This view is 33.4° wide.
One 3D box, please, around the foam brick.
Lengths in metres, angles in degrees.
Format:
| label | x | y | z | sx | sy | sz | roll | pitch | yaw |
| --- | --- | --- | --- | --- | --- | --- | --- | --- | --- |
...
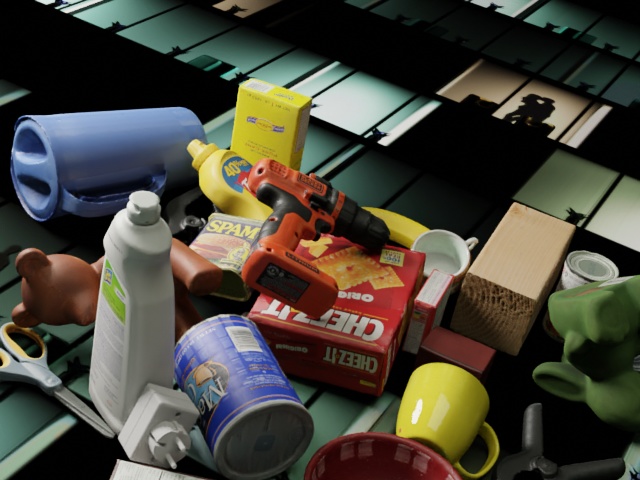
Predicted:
| label | x | y | z | sx | sy | sz | roll | pitch | yaw |
| --- | --- | --- | --- | --- | --- | --- | --- | --- | --- |
| foam brick | 0.151 | 0.142 | 1.211 | 0.078 | 0.053 | 0.051 | 23 | 34 | 16 |

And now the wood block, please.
| label | x | y | z | sx | sy | sz | roll | pitch | yaw |
| --- | --- | --- | --- | --- | --- | --- | --- | --- | --- |
| wood block | 0.247 | 0.046 | 1.353 | 0.091 | 0.090 | 0.205 | 22 | 34 | 15 |

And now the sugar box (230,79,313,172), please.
| label | x | y | z | sx | sy | sz | roll | pitch | yaw |
| --- | --- | --- | --- | --- | --- | --- | --- | --- | --- |
| sugar box | -0.071 | -0.119 | 1.423 | 0.093 | 0.176 | 0.048 | 21 | 31 | 16 |

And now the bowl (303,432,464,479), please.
| label | x | y | z | sx | sy | sz | roll | pitch | yaw |
| --- | --- | --- | --- | --- | --- | --- | --- | --- | --- |
| bowl | 0.060 | 0.256 | 1.005 | 0.162 | 0.055 | 0.162 | 8 | 33 | -6 |

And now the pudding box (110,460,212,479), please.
| label | x | y | z | sx | sy | sz | roll | pitch | yaw |
| --- | --- | --- | --- | --- | --- | --- | --- | --- | --- |
| pudding box | -0.143 | 0.251 | 0.965 | 0.113 | 0.039 | 0.090 | 14 | 32 | 0 |

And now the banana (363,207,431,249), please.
| label | x | y | z | sx | sy | sz | roll | pitch | yaw |
| --- | --- | --- | --- | --- | --- | --- | --- | --- | --- |
| banana | 0.103 | -0.004 | 1.438 | 0.198 | 0.037 | 0.069 | 18 | 52 | 13 |

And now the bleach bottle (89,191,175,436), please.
| label | x | y | z | sx | sy | sz | roll | pitch | yaw |
| --- | --- | --- | --- | --- | --- | --- | --- | --- | --- |
| bleach bottle | -0.175 | 0.070 | 1.033 | 0.067 | 0.251 | 0.103 | -15 | 42 | -35 |

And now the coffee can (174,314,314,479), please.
| label | x | y | z | sx | sy | sz | roll | pitch | yaw |
| --- | --- | --- | --- | --- | --- | --- | --- | --- | --- |
| coffee can | -0.080 | 0.157 | 1.069 | 0.102 | 0.103 | 0.140 | -6 | 37 | -26 |

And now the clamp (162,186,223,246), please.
| label | x | y | z | sx | sy | sz | roll | pitch | yaw |
| --- | --- | --- | --- | --- | --- | --- | --- | --- | --- |
| clamp | -0.171 | -0.008 | 1.352 | 0.164 | 0.036 | 0.210 | 9 | 36 | -5 |

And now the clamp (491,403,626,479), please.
| label | x | y | z | sx | sy | sz | roll | pitch | yaw |
| --- | --- | --- | --- | --- | --- | --- | --- | --- | --- |
| clamp | 0.238 | 0.244 | 1.095 | 0.120 | 0.039 | 0.171 | 23 | 40 | 23 |

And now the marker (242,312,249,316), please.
| label | x | y | z | sx | sy | sz | roll | pitch | yaw |
| --- | --- | --- | --- | --- | --- | --- | --- | --- | --- |
| marker | -0.104 | 0.119 | 1.196 | 0.020 | 0.020 | 0.121 | 20 | 33 | 12 |

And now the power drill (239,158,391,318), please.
| label | x | y | z | sx | sy | sz | roll | pitch | yaw |
| --- | --- | --- | --- | --- | --- | --- | --- | --- | --- |
| power drill | -0.008 | 0.001 | 1.205 | 0.184 | 0.057 | 0.187 | 26 | 35 | -11 |

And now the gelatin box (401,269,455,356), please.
| label | x | y | z | sx | sy | sz | roll | pitch | yaw |
| --- | --- | --- | --- | --- | --- | --- | --- | --- | --- |
| gelatin box | 0.128 | 0.086 | 1.265 | 0.030 | 0.073 | 0.089 | 19 | 30 | 13 |

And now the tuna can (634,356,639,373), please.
| label | x | y | z | sx | sy | sz | roll | pitch | yaw |
| --- | --- | --- | --- | --- | --- | --- | --- | --- | --- |
| tuna can | 0.368 | 0.143 | 1.293 | 0.086 | 0.034 | 0.086 | 8 | 33 | -5 |

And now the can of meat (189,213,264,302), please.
| label | x | y | z | sx | sy | sz | roll | pitch | yaw |
| --- | --- | --- | --- | --- | --- | --- | --- | --- | --- |
| can of meat | -0.105 | 0.021 | 1.246 | 0.102 | 0.057 | 0.083 | 10 | 46 | 28 |

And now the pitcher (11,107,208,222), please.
| label | x | y | z | sx | sy | sz | roll | pitch | yaw |
| --- | --- | --- | --- | --- | --- | --- | --- | --- | --- |
| pitcher | -0.265 | -0.102 | 1.392 | 0.242 | 0.149 | 0.145 | -13 | -3 | -38 |

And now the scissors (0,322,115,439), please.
| label | x | y | z | sx | sy | sz | roll | pitch | yaw |
| --- | --- | --- | --- | --- | --- | --- | --- | --- | --- |
| scissors | -0.295 | 0.149 | 1.091 | 0.096 | 0.016 | 0.202 | -11 | 38 | -34 |

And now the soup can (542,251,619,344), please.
| label | x | y | z | sx | sy | sz | roll | pitch | yaw |
| --- | --- | --- | --- | --- | --- | --- | --- | --- | --- |
| soup can | 0.322 | 0.073 | 1.324 | 0.068 | 0.102 | 0.068 | 9 | 33 | -6 |

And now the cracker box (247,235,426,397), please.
| label | x | y | z | sx | sy | sz | roll | pitch | yaw |
| --- | --- | --- | --- | --- | --- | --- | --- | --- | --- |
| cracker box | 0.021 | 0.075 | 1.242 | 0.164 | 0.072 | 0.213 | 12 | 32 | 12 |

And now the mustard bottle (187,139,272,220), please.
| label | x | y | z | sx | sy | sz | roll | pitch | yaw |
| --- | --- | --- | --- | --- | --- | --- | --- | --- | --- |
| mustard bottle | -0.098 | -0.060 | 1.378 | 0.192 | 0.058 | 0.096 | 43 | 32 | 8 |
